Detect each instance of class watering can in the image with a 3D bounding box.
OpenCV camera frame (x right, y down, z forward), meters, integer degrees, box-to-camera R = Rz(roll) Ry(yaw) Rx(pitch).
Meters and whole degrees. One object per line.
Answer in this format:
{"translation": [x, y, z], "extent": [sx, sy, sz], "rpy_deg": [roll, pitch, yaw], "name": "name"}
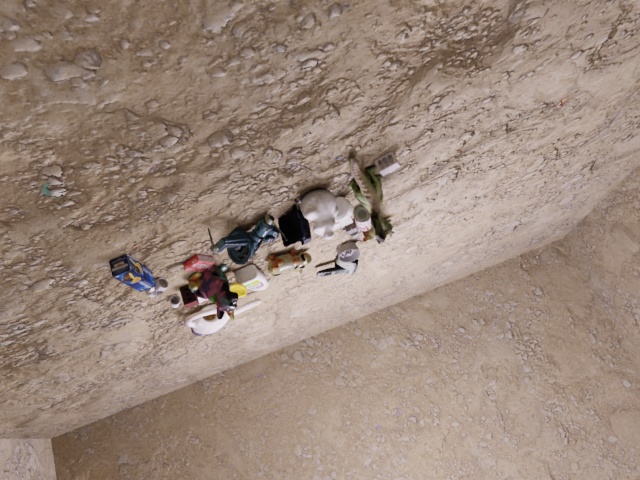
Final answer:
{"translation": [-0.453, 0.348, 2.347], "extent": [0.349, 0.105, 0.220], "rpy_deg": [-8, 156, -31], "name": "watering can"}

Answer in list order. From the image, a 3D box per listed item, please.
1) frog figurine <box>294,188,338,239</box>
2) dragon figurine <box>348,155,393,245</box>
{"translation": [0.005, -0.084, 1.677], "extent": [0.121, 0.162, 0.137], "rpy_deg": [-38, 153, 32], "name": "frog figurine"}
{"translation": [0.177, -0.107, 1.696], "extent": [0.121, 0.246, 0.406], "rpy_deg": [-22, 161, 13], "name": "dragon figurine"}
